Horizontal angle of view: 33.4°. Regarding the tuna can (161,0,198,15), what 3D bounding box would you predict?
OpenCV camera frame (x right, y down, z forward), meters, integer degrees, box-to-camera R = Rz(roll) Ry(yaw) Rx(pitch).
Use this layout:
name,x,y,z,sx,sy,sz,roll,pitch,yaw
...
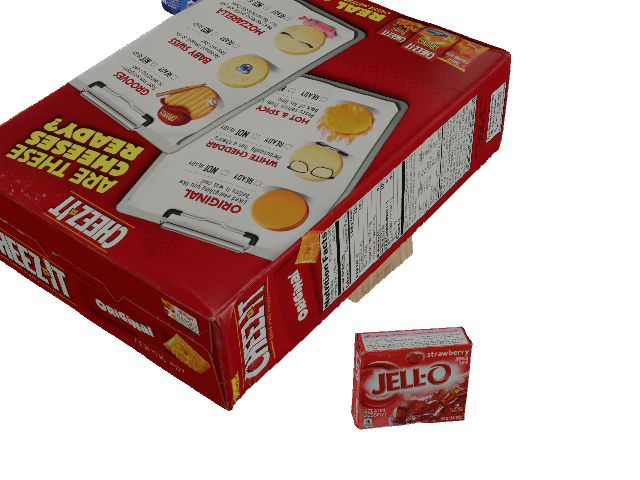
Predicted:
name,x,y,z,sx,sy,sz,roll,pitch,yaw
tuna can,-0.081,-0.194,0.832,0.086,0.034,0.086,8,23,-3

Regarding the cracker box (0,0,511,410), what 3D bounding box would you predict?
name,x,y,z,sx,sy,sz,roll,pitch,yaw
cracker box,-0.035,-0.041,0.515,0.164,0.072,0.213,28,53,29

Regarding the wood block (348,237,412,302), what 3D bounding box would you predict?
name,x,y,z,sx,sy,sz,roll,pitch,yaw
wood block,0.017,-0.057,0.969,0.091,0.206,0.090,30,56,35

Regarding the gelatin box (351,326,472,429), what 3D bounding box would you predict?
name,x,y,z,sx,sy,sz,roll,pitch,yaw
gelatin box,0.070,0.107,0.829,0.089,0.073,0.030,-3,28,-8
